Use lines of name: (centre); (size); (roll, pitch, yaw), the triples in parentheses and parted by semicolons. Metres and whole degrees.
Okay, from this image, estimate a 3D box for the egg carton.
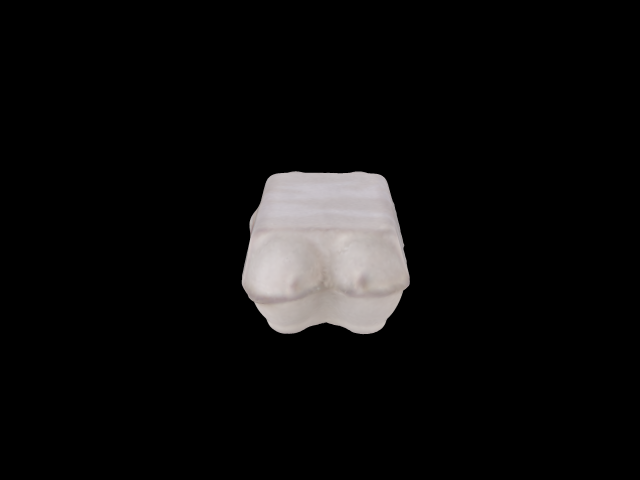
egg carton: (0.004, 0.001, 0.400); (0.107, 0.069, 0.150); (0, 28, 0)
